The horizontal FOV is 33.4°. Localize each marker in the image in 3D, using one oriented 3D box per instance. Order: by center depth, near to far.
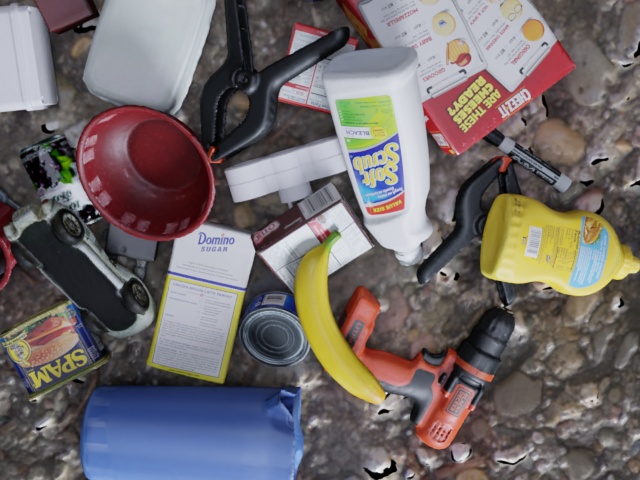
[{"bbox_3d":[0.232,-0.094,1.212,0.121,0.020,0.020,33,97,-6],"label":"marker"}]

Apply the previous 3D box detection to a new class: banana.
[{"bbox_3d":[0.014,0.092,1.168,0.070,0.037,0.198,-14,96,18],"label":"banana"}]

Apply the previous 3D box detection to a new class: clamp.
[{"bbox_3d":[-0.066,-0.175,1.164,0.165,0.036,0.210,25,102,23],"label":"clamp"},{"bbox_3d":[0.175,-0.013,1.210,0.120,0.039,0.171,5,94,-18],"label":"clamp"}]

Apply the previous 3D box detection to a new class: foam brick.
[{"bbox_3d":[-0.282,-0.269,1.159,0.051,0.053,0.078,-25,98,2],"label":"foam brick"}]

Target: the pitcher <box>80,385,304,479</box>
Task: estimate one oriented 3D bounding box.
[{"bbox_3d":[-0.140,0.233,1.209,0.243,0.145,0.149,3,86,2],"label":"pitcher"}]

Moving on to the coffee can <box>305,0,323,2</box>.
[{"bbox_3d":[-0.005,-0.306,1.114,0.103,0.140,0.103,0,99,-1],"label":"coffee can"}]

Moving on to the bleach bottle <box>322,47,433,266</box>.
[{"bbox_3d":[0.079,-0.081,1.155,0.103,0.068,0.251,1,126,28],"label":"bleach bottle"}]

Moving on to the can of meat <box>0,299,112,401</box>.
[{"bbox_3d":[-0.303,0.121,1.217,0.102,0.057,0.084,-26,96,3],"label":"can of meat"}]

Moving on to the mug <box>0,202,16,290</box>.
[{"bbox_3d":[-0.382,0.013,1.180,0.117,0.081,0.093,-38,105,18],"label":"mug"}]

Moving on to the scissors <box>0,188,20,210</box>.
[{"bbox_3d":[-0.363,-0.068,1.206,0.201,0.016,0.096,23,98,-4],"label":"scissors"}]

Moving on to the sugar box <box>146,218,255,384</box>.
[{"bbox_3d":[-0.133,0.067,1.217,0.093,0.048,0.176,14,94,-3],"label":"sugar box"}]

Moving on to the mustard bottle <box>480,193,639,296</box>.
[{"bbox_3d":[0.277,0.012,1.195,0.191,0.058,0.096,11,89,-20],"label":"mustard bottle"}]

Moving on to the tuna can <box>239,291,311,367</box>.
[{"bbox_3d":[-0.048,0.102,1.213,0.086,0.033,0.086,5,121,8],"label":"tuna can"}]

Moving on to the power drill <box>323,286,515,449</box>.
[{"bbox_3d":[0.111,0.127,1.224,0.187,0.057,0.184,28,97,-5],"label":"power drill"}]

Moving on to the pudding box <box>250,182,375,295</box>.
[{"bbox_3d":[-0.008,0.001,1.193,0.113,0.039,0.090,-32,133,5],"label":"pudding box"}]

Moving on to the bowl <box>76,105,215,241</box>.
[{"bbox_3d":[-0.180,-0.081,1.160,0.162,0.055,0.162,9,122,14],"label":"bowl"}]

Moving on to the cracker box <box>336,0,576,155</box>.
[{"bbox_3d":[0.145,-0.225,1.160,0.164,0.072,0.213,-37,98,-1],"label":"cracker box"}]

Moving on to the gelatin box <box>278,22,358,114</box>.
[{"bbox_3d":[-0.004,-0.190,1.188,0.073,0.030,0.089,14,100,-4],"label":"gelatin box"}]
